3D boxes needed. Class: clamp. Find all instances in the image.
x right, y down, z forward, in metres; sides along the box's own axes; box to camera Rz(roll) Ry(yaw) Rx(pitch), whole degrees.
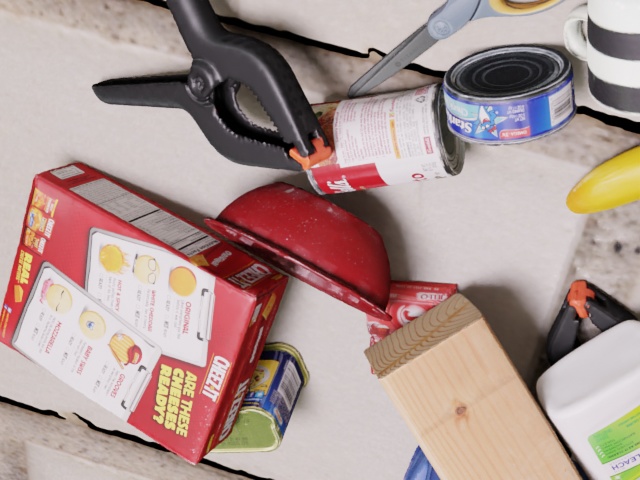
[{"bbox_3d":[-0.075,-0.124,0.746,0.210,0.036,0.165,34,131,22],"label":"clamp"},{"bbox_3d":[0.239,0.107,0.852,0.120,0.039,0.171,-9,123,12],"label":"clamp"}]

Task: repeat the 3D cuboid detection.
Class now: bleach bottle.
[{"bbox_3d":[0.270,0.183,0.834,0.103,0.068,0.250,-34,115,10],"label":"bleach bottle"}]

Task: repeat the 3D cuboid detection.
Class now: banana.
[{"bbox_3d":[0.267,-0.045,0.726,0.198,0.037,0.069,1,126,18],"label":"banana"}]

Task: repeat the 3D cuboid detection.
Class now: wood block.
[{"bbox_3d":[0.129,0.156,0.813,0.091,0.090,0.206,-32,99,0],"label":"wood block"}]

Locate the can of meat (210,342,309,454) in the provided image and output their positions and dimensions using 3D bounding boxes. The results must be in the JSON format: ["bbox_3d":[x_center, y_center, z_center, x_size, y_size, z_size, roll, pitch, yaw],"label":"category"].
[{"bbox_3d":[-0.070,0.142,0.952,0.102,0.083,0.057,-7,123,22],"label":"can of meat"}]

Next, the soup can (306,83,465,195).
[{"bbox_3d":[0.045,-0.072,0.761,0.102,0.068,0.068,-7,123,23],"label":"soup can"}]

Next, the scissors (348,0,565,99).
[{"bbox_3d":[0.079,-0.163,0.711,0.202,0.016,0.096,-18,125,31],"label":"scissors"}]

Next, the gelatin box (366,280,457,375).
[{"bbox_3d":[0.077,0.076,0.886,0.073,0.030,0.089,5,127,15],"label":"gelatin box"}]

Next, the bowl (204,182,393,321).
[{"bbox_3d":[-0.005,0.001,0.811,0.162,0.162,0.055,28,85,2],"label":"bowl"}]

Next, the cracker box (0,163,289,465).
[{"bbox_3d":[-0.150,0.056,0.873,0.214,0.072,0.164,28,115,15],"label":"cracker box"}]

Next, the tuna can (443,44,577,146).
[{"bbox_3d":[0.125,-0.097,0.704,0.086,0.086,0.034,-1,124,19],"label":"tuna can"}]

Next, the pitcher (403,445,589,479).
[{"bbox_3d":[0.188,0.259,0.930,0.243,0.145,0.149,19,167,-1],"label":"pitcher"}]
